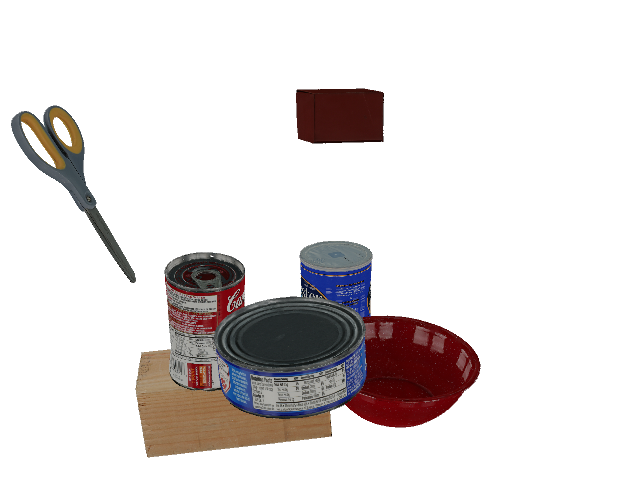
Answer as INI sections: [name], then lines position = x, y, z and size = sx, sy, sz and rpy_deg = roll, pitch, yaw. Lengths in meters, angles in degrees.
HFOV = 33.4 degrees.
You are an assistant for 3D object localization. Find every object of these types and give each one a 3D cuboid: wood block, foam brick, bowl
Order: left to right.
[wood block]
position = -0.096, 0.173, 1.198
size = 0.206, 0.091, 0.090
rpy_deg = -6, 23, -2
[foam brick]
position = 0.020, -0.127, 1.083
size = 0.078, 0.051, 0.053
rpy_deg = -3, 13, -20
[bowl]
position = 0.073, 0.135, 1.049
size = 0.162, 0.055, 0.162
rpy_deg = 3, 25, -2

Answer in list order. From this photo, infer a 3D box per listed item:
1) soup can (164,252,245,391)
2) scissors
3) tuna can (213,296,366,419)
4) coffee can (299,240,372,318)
[soup can]
position = -0.099, 0.071, 0.920
size = 0.068, 0.102, 0.068
rpy_deg = 2, 26, -1
[scissors]
position = -0.238, -0.057, 1.091
size = 0.016, 0.201, 0.096
rpy_deg = -24, 26, 27
[tuna can]
position = -0.016, 0.065, 0.605
size = 0.086, 0.034, 0.086
rpy_deg = -3, 23, 1
[coffee can]
position = 0.022, 0.083, 1.526
size = 0.103, 0.140, 0.103
rpy_deg = 0, 21, 0
